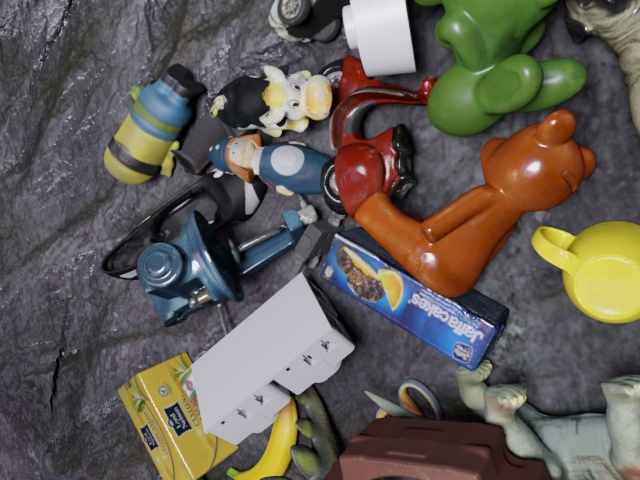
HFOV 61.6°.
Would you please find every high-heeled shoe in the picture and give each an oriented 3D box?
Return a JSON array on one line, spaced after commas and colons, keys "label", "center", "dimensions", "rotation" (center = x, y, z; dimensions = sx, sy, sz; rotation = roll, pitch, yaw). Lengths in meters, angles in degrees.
[{"label": "high-heeled shoe", "center": [-0.175, -0.033, 0.694], "dimensions": [0.248, 0.145, 0.086], "rotation": [-43, 76, 28]}]

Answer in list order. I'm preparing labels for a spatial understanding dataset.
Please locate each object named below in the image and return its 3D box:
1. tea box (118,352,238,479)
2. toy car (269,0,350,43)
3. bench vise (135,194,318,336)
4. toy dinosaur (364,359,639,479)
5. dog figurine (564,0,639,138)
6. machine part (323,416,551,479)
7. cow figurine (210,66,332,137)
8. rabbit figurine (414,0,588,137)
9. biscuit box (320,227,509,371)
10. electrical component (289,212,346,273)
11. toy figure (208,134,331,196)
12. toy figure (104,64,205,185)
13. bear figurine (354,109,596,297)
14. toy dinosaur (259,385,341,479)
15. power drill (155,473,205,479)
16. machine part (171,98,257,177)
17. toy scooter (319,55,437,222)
[{"label": "tea box", "center": [-0.209, 0.265, 0.794], "dimensions": [0.068, 0.098, 0.169], "rotation": [-37, 80, 31]}, {"label": "toy car", "center": [0.031, -0.279, 0.571], "dimensions": [0.202, 0.073, 0.056], "rotation": [-27, 75, 31]}, {"label": "bench vise", "center": [-0.109, 0.028, 0.669], "dimensions": [0.241, 0.223, 0.129], "rotation": [-28, 64, 0]}, {"label": "toy dinosaur", "center": [0.243, 0.210, 0.506], "dimensions": [0.405, 0.131, 0.192], "rotation": [-14, 90, 39]}, {"label": "dog figurine", "center": [0.275, -0.135, 0.447], "dimensions": [0.191, 0.121, 0.172], "rotation": [39, 113, 36]}, {"label": "machine part", "center": [0.113, 0.270, 0.493], "dimensions": [0.201, 0.087, 0.201], "rotation": [-10, 97, 35]}, {"label": "cow figurine", "center": [-0.058, -0.157, 0.599], "dimensions": [0.167, 0.098, 0.068], "rotation": [9, 99, 60]}, {"label": "rabbit figurine", "center": [0.159, -0.169, 0.485], "dimensions": [0.159, 0.121, 0.170], "rotation": [44, 137, 42]}, {"label": "biscuit box", "center": [0.101, 0.059, 0.592], "dimensions": [0.203, 0.063, 0.059], "rotation": [30, 113, 24]}, {"label": "electrical component", "center": [-0.001, -0.002, 0.643], "dimensions": [0.021, 0.063, 0.094], "rotation": [41, 115, 20]}, {"label": "toy figure", "center": [-0.063, -0.095, 0.647], "dimensions": [0.155, 0.064, 0.057], "rotation": [13, 139, 5]}, {"label": "toy figure", "center": [-0.235, -0.156, 0.745], "dimensions": [0.180, 0.089, 0.082], "rotation": [-48, 65, 30]}, {"label": "bear figurine", "center": [0.151, -0.044, 0.516], "dimensions": [0.196, 0.120, 0.132], "rotation": [-53, 49, 13]}, {"label": "toy dinosaur", "center": [0.017, 0.341, 0.612], "dimensions": [0.105, 0.198, 0.472], "rotation": [-32, 48, 20]}, {"label": "power drill", "center": [-0.208, 0.478, 0.839], "dimensions": [0.207, 0.086, 0.232], "rotation": [-46, 73, 32]}, {"label": "machine part", "center": [-0.141, -0.139, 0.722], "dimensions": [0.139, 0.039, 0.084], "rotation": [-37, 84, 29]}, {"label": "toy scooter", "center": [0.065, -0.114, 0.581], "dimensions": [0.135, 0.075, 0.183], "rotation": [-4, 91, 30]}]
